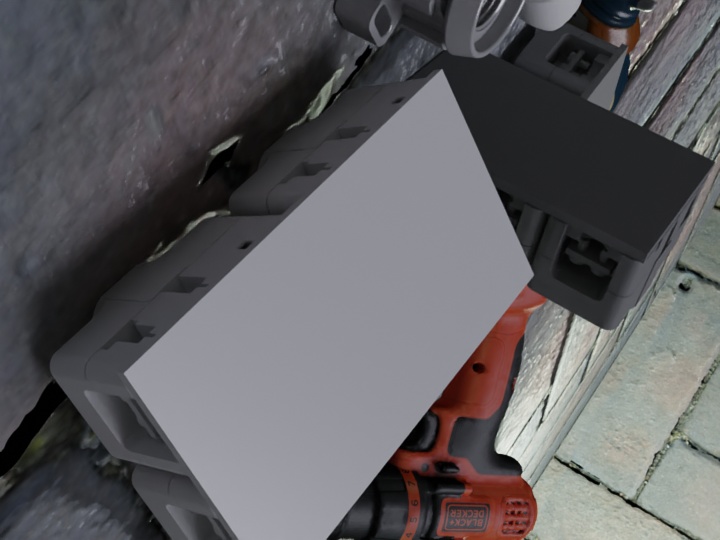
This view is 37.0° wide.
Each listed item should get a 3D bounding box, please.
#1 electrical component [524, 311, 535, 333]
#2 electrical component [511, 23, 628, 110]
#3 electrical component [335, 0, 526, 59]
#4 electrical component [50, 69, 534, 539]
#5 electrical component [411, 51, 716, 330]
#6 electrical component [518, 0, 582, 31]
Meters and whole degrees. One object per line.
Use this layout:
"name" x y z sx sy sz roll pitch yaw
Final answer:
"electrical component" 0.094 0.048 0.846 0.099 0.048 0.099 -71 -175 -74
"electrical component" 0.109 -0.066 0.722 0.105 0.060 0.186 -50 160 -26
"electrical component" 0.036 -0.122 0.439 0.078 0.057 0.058 -58 162 -4
"electrical component" -0.019 0.017 0.427 0.186 0.060 0.105 -47 121 -33
"electrical component" 0.086 -0.044 0.547 0.089 0.150 0.061 -44 156 -40
"electrical component" 0.104 -0.154 0.599 0.040 0.040 0.078 -59 162 -2
